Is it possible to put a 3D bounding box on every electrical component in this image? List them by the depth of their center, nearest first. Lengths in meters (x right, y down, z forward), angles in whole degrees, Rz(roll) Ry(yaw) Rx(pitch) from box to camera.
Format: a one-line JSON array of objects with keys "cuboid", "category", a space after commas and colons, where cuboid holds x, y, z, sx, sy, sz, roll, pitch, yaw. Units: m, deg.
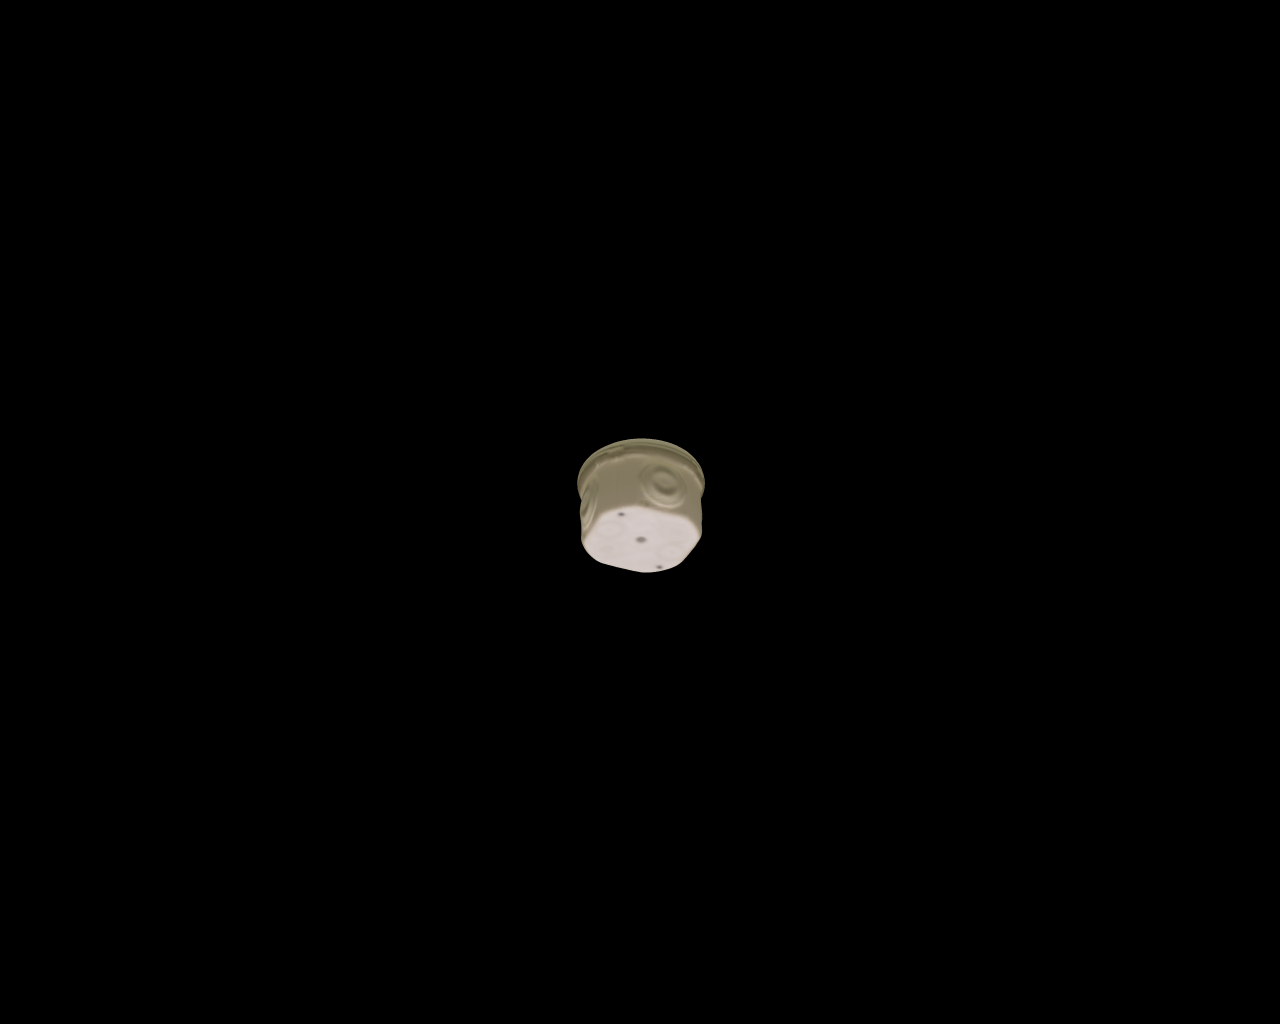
[{"cuboid": [0.001, -0.003, 0.650, 0.080, 0.051, 0.080, 0, -37, 0], "category": "electrical component"}]
